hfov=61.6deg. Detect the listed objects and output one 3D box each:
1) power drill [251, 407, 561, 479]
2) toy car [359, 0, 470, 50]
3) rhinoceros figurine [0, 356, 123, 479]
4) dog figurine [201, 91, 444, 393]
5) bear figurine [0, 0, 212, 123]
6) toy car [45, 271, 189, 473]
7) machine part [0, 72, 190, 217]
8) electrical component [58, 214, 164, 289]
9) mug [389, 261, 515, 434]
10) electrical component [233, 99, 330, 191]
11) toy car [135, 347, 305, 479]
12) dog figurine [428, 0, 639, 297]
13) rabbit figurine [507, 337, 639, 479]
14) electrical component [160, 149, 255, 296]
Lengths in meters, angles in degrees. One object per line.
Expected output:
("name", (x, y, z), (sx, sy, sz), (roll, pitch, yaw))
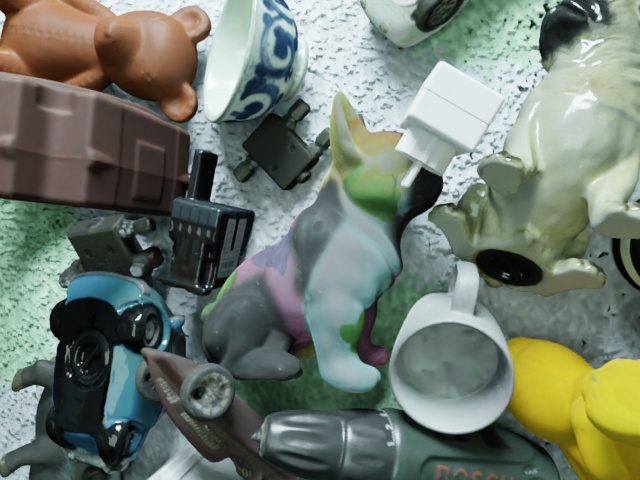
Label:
("power drill", (0.056, 0.223, 0.404), (0.232, 0.086, 0.207), (4, 96, -13))
("toy car", (0.119, -0.238, 0.417), (0.202, 0.056, 0.073), (-40, 75, 12))
("rhinoceros figurine", (-0.236, 0.198, 0.520), (0.112, 0.073, 0.190), (1, 90, 5))
("dog figurine", (-0.001, -0.001, 0.432), (0.192, 0.108, 0.219), (2, 87, 18))
("bear figurine", (-0.206, -0.171, 0.472), (0.196, 0.132, 0.120), (13, 91, 21))
("toy car", (-0.166, 0.109, 0.470), (0.109, 0.103, 0.161), (-1, 85, 28))
("machine part", (-0.225, -0.071, 0.439), (0.202, 0.201, 0.087), (5, 90, 16))
("electrical component", (-0.196, 0.020, 0.505), (0.102, 0.045, 0.078), (-3, 126, 12))
("mug", (0.095, 0.067, 0.398), (0.081, 0.107, 0.109), (4, 102, 10))
("electrical component", (-0.033, -0.076, 0.478), (0.094, 0.021, 0.063), (-43, 81, 14))
("toy car", (-0.065, 0.152, 0.420), (0.089, 0.202, 0.053), (1, 49, 48))
("dog figurine", (0.174, -0.069, 0.397), (0.121, 0.172, 0.190), (29, 63, -1))
("rabbit figurine", (0.203, 0.113, 0.368), (0.122, 0.173, 0.162), (-46, 114, -25))
("electrical component", (-0.094, -0.016, 0.472), (0.048, 0.075, 0.119), (14, 92, 15))
